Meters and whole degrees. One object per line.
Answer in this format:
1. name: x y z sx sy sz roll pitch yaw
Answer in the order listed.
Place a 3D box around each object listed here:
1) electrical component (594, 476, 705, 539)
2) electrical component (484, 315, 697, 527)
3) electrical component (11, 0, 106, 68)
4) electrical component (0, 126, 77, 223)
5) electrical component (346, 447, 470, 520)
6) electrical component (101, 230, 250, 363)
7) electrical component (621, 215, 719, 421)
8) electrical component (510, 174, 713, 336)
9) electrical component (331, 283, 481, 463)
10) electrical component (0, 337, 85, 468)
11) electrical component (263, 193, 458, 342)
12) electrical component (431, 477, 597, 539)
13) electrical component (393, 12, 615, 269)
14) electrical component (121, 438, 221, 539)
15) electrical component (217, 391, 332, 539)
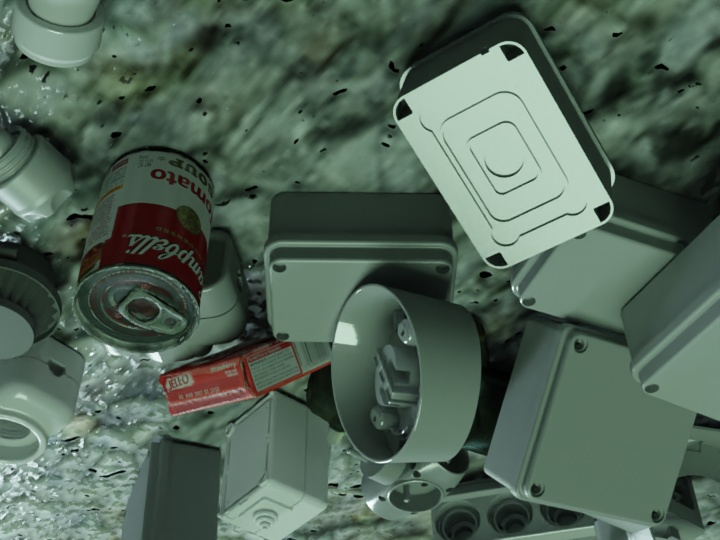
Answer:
1. electrical component: 0.221 0.202 0.855 0.050 0.055 0.089 30 127 -26
2. electrical component: 0.147 0.094 0.673 0.109 0.056 0.108 16 91 -21
3. electrical component: -0.147 -0.134 0.530 0.045 0.045 0.055 14 133 -13
4. electrical component: -0.193 -0.060 0.604 0.043 0.043 0.062 -25 128 22
5. electrical component: 0.027 0.145 0.805 0.079 0.044 0.077 30 127 -26
6. electrical component: -0.120 0.018 0.673 0.095 0.053 0.059 -7 134 7
7. electrical component: 0.210 0.026 0.599 0.078 0.057 0.113 21 131 -20
8. electrical component: 0.154 -0.008 0.647 0.113 0.057 0.078 16 132 -15
9. electrical component: 0.026 0.060 0.606 0.064 0.099 0.099 8 134 -17
10. electrical component: -0.240 0.094 0.743 0.095 0.059 0.054 -34 126 28
11. electrical component: 0.000 0.000 0.654 0.113 0.057 0.078 1 134 -1
12. electrical component: 0.121 0.202 0.839 0.121 0.078 0.063 -11 139 11
13. electrical component: 0.077 -0.069 0.567 0.078 0.057 0.113 -26 111 23
14. electrical component: -0.146 0.204 0.817 0.056 0.108 0.108 13 133 -16
15. electrical component: -0.058 0.147 0.770 0.061 0.096 0.062 30 128 -27
